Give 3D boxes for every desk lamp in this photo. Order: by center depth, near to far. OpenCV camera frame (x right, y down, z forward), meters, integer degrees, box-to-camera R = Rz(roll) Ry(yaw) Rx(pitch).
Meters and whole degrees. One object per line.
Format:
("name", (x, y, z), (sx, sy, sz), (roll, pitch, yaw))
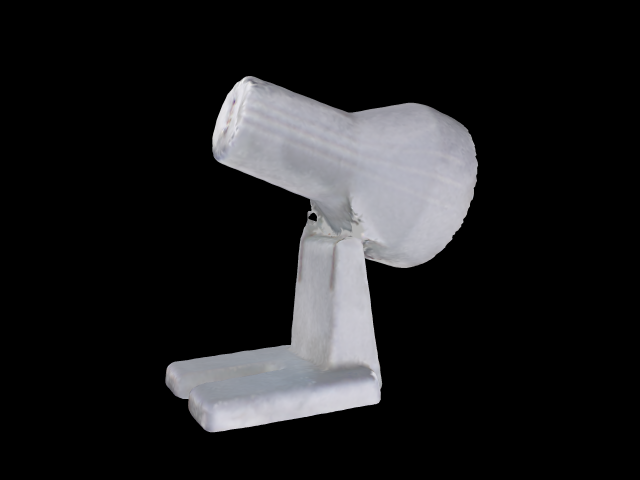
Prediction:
("desk lamp", (0.004, 0.001, 0.400), (0.204, 0.213, 0.117), (-2, 4, -30))
